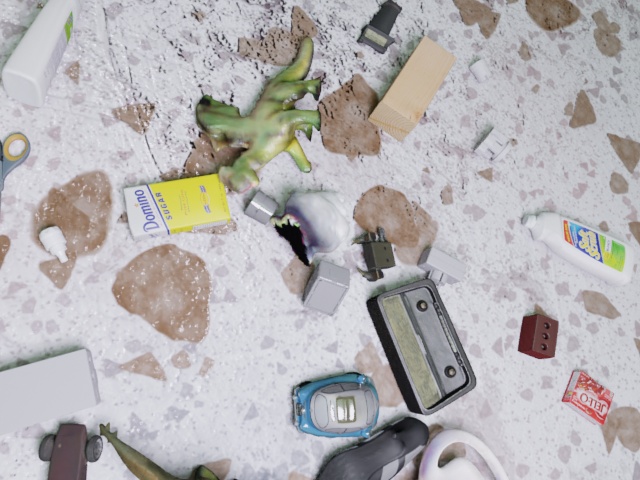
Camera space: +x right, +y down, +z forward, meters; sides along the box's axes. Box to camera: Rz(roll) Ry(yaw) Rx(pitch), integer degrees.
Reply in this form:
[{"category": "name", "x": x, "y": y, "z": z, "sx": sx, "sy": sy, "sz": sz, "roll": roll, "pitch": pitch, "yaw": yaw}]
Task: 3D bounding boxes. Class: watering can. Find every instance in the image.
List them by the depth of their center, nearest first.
[{"category": "watering can", "x": 0.260, "y": 0.511, "z": 0.884, "sx": 0.226, "sy": 0.349, "sz": 0.103, "roll": -24, "pitch": -6, "yaw": -19}]

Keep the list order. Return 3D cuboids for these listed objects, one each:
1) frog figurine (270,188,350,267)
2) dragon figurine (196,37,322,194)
[{"category": "frog figurine", "x": 0.003, "y": -0.049, "z": 0.964, "sx": 0.139, "sy": 0.120, "sz": 0.162, "roll": 37, "pitch": 55, "yaw": 23}, {"category": "dragon figurine", "x": -0.123, "y": -0.257, "z": 1.018, "sx": 0.243, "sy": 0.419, "sz": 0.119, "roll": 2, "pitch": -30, "yaw": -8}]
